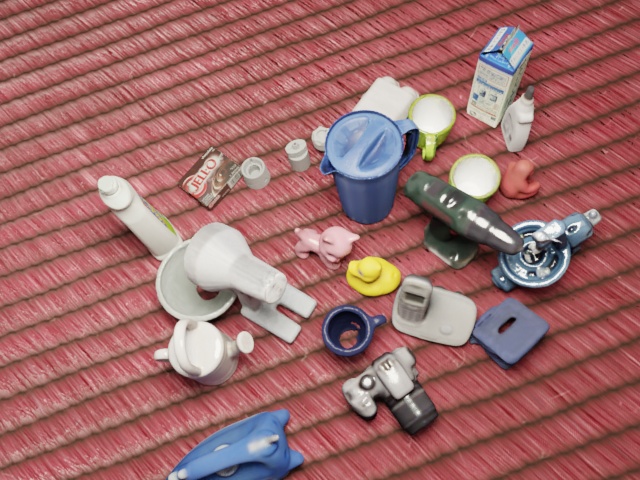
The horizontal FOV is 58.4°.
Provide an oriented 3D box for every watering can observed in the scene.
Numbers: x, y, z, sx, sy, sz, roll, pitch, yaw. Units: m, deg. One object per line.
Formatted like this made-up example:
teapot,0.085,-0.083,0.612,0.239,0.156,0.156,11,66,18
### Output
watering can,-0.206,0.191,1.006,0.173,0.194,0.101,-28,69,-4

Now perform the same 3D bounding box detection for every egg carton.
egg carton,0.133,-0.272,1.205,0.107,0.069,0.150,32,76,16

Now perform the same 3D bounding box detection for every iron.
iron,-0.165,0.374,0.963,0.258,0.141,0.118,-22,69,-2

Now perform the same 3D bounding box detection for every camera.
camera,0.128,0.273,0.990,0.143,0.101,0.136,-34,70,-7

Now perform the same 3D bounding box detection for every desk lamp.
desk lamp,-0.121,0.075,1.028,0.203,0.214,0.118,28,75,15

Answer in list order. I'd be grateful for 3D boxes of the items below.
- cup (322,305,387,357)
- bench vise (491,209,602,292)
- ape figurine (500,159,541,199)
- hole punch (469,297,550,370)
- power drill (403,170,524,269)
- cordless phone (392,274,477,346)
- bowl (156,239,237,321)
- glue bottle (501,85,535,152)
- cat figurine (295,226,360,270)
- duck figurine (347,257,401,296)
cup,0.064,0.167,1.039,0.118,0.095,0.091,-19,69,-1
bench vise,0.398,-0.008,1.001,0.121,0.220,0.207,38,78,18
ape figurine,0.390,-0.124,1.112,0.076,0.092,0.077,-20,69,-1
hole punch,0.332,0.163,1.014,0.109,0.091,0.101,-41,71,-9
power drill,0.249,-0.024,1.028,0.229,0.208,0.076,39,78,17
cordless phone,0.201,0.115,0.995,0.147,0.185,0.094,12,72,10
bowl,-0.226,0.084,1.111,0.167,0.075,0.167,-2,70,5
glue bottle,0.391,-0.243,1.112,0.037,0.173,0.078,-9,69,3
cat figurine,0.010,0.004,1.092,0.127,0.118,0.067,18,73,12
duck figurine,0.100,0.061,1.078,0.104,0.086,0.077,7,71,9
